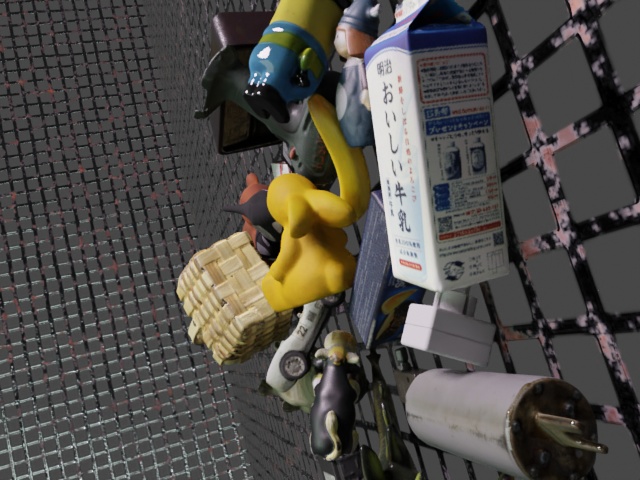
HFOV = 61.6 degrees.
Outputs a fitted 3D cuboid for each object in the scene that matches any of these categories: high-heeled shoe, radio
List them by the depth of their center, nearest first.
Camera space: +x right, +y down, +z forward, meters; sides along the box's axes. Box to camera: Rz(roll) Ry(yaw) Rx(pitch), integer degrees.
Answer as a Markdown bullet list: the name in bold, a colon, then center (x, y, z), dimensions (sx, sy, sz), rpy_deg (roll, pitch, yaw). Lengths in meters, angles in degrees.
- **radio**: center (-0.098, -0.234, 0.823), dimensions (0.229, 0.131, 0.073), rpy_deg (112, 141, -59)
- **high-heeled shoe**: center (-0.053, -0.017, 0.892), dimensions (0.145, 0.248, 0.086), rpy_deg (4, 74, 31)

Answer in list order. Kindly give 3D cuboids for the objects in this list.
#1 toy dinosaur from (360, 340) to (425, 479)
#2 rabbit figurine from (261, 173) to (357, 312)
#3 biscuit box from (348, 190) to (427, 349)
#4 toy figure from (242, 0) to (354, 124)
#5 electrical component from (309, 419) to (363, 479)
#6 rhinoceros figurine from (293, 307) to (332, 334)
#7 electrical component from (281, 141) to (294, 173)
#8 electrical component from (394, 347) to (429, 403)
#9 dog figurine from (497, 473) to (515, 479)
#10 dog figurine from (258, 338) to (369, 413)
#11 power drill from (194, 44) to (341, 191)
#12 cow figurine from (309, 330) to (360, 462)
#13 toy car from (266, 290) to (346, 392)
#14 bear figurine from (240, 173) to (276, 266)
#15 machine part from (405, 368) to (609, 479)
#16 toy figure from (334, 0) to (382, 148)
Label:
- **toy dinosaur**: center (0.091, 0.331, 0.613), dimensions (0.472, 0.105, 0.198), rpy_deg (-99, -1, -46)
- **rabbit figurine**: center (-0.023, -0.007, 0.679), dimensions (0.162, 0.122, 0.173), rpy_deg (130, 123, -72)
- **biscuit box**: center (0.080, 0.033, 0.584), dimensions (0.202, 0.059, 0.063), rpy_deg (97, 155, -46)
- **toy figure**: center (-0.021, -0.216, 0.577), dimensions (0.082, 0.180, 0.089), rpy_deg (25, 165, 14)
- **electrical component**: center (0.029, 0.361, 0.949), dimensions (0.115, 0.058, 0.134), rpy_deg (139, 117, -67)
- **rhinoceros figurine**: center (-0.034, 0.095, 0.954), dimensions (0.190, 0.073, 0.111), rpy_deg (44, 152, 57)
- **electrical component**: center (-0.027, -0.158, 0.797), dimensions (0.075, 0.048, 0.119), rpy_deg (-121, 25, -43)
- **electrical component**: center (0.113, 0.173, 0.635), dimensions (0.063, 0.021, 0.094), rpy_deg (150, 107, -71)
- **dog figurine**: center (0.168, 0.305, 0.433), dimensions (0.108, 0.192, 0.219), rpy_deg (35, -119, -63)
- **dog figurine**: center (0.020, 0.240, 0.870), dimensions (0.191, 0.172, 0.121), rpy_deg (2, 74, 44)
- **power drill**: center (-0.061, -0.146, 0.709), dimensions (0.207, 0.086, 0.232), rpy_deg (35, 146, 3)
- **cow figurine**: center (0.018, 0.200, 0.711), dimensions (0.098, 0.068, 0.167), rpy_deg (70, -158, -73)
- **toy car**: center (-0.015, 0.126, 0.783), dimensions (0.201, 0.056, 0.073), rpy_deg (-63, -8, -6)
- **bear figurine**: center (-0.106, -0.023, 1.054), dimensions (0.120, 0.132, 0.195), rpy_deg (52, 130, 51)
- **machine part**: center (0.141, 0.150, 0.452), dimensions (0.243, 0.079, 0.079), rpy_deg (144, 113, -70)
- **toy figure**: center (0.044, -0.176, 0.562), dimensions (0.064, 0.058, 0.154), rpy_deg (10, 111, 53)
